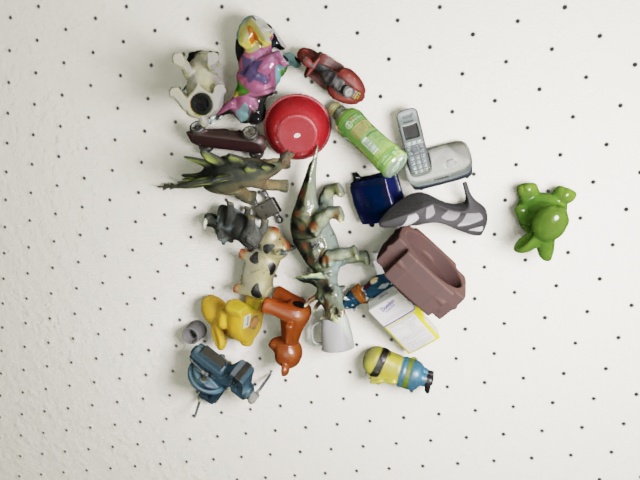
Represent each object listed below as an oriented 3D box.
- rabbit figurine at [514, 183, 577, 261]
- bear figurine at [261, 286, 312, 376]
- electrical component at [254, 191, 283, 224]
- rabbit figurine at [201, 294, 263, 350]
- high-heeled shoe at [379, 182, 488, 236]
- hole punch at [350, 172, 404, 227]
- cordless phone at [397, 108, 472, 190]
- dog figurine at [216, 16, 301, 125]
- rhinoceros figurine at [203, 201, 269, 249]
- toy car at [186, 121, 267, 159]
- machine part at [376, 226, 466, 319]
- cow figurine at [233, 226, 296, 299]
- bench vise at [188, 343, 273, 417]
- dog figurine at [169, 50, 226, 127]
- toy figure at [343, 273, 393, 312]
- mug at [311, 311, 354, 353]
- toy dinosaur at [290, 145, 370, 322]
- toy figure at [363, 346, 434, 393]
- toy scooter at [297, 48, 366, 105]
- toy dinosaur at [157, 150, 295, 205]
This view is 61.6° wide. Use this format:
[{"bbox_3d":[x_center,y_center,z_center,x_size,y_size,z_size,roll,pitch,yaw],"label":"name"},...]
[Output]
[{"bbox_3d":[0.469,-0.040,1.144,0.121,0.170,0.159,18,107,9],"label":"rabbit figurine"},{"bbox_3d":[-0.094,0.238,1.388,0.132,0.120,0.195,23,114,11],"label":"bear figurine"},{"bbox_3d":[-0.135,-0.077,1.363,0.063,0.021,0.094,-28,97,19],"label":"electrical component"},{"bbox_3d":[-0.241,0.204,1.431,0.173,0.122,0.162,17,118,24],"label":"rabbit figurine"},{"bbox_3d":[0.259,-0.037,1.213,0.249,0.086,0.145,-22,118,-3],"label":"high-heeled shoe"},{"bbox_3d":[0.132,-0.096,1.259,0.116,0.092,0.142,-15,104,21],"label":"hole punch"},{"bbox_3d":[0.253,-0.213,1.202,0.147,0.089,0.184,-14,96,17],"label":"cordless phone"},{"bbox_3d":[-0.168,-0.380,1.250,0.219,0.108,0.191,-39,93,22],"label":"dog figurine"},{"bbox_3d":[-0.214,-0.036,1.346,0.191,0.073,0.112,23,99,34],"label":"rhinoceros figurine"},{"bbox_3d":[-0.226,-0.247,1.310,0.202,0.089,0.053,9,67,14],"label":"toy car"},{"bbox_3d":[0.229,0.068,1.215,0.201,0.201,0.087,43,112,-1],"label":"machine part"},{"bbox_3d":[-0.140,0.058,1.367,0.127,0.085,0.194,18,105,15],"label":"cow figurine"},{"bbox_3d":[-0.275,0.391,1.475,0.224,0.129,0.240,30,130,-5],"label":"bench vise"},{"bbox_3d":[-0.265,-0.353,1.239,0.121,0.191,0.172,8,103,-5],"label":"dog figurine"},{"bbox_3d":[0.122,0.128,1.334,0.154,0.058,0.064,-25,99,20],"label":"toy figure"},{"bbox_3d":[0.030,0.226,1.377,0.110,0.081,0.107,-4,93,22],"label":"mug"},{"bbox_3d":[-0.006,-0.008,1.305,0.192,0.131,0.404,-19,93,17],"label":"toy dinosaur"},{"bbox_3d":[0.197,0.324,1.356,0.180,0.082,0.089,12,96,15],"label":"toy figure"},{"bbox_3d":[0.018,-0.366,1.191,0.184,0.135,0.075,37,108,1],"label":"toy scooter"},{"bbox_3d":[-0.225,-0.152,1.273,0.472,0.198,0.105,-11,75,49],"label":"toy dinosaur"}]
